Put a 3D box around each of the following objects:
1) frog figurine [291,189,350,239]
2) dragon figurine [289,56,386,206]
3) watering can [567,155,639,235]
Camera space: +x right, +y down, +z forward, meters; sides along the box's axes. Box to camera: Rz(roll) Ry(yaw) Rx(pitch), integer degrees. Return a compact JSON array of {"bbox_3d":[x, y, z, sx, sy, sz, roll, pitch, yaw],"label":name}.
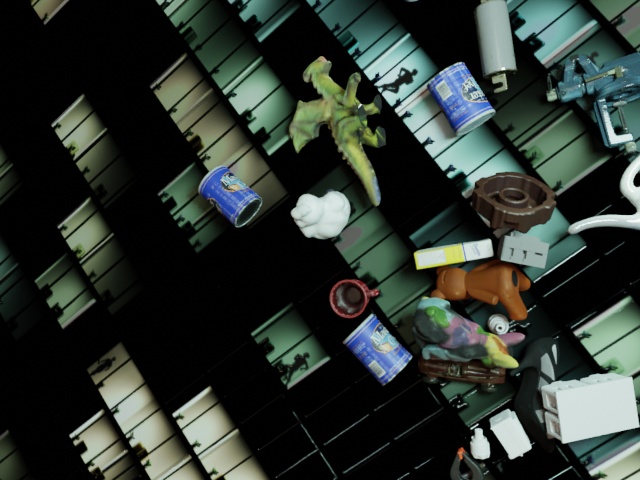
[{"bbox_3d":[0.004,-0.064,1.272,0.136,0.159,0.123,-35,83,12],"label":"frog figurine"},{"bbox_3d":[0.032,-0.281,1.320,0.242,0.122,0.412,-5,85,32],"label":"dragon figurine"},{"bbox_3d":[0.730,-0.069,1.101,0.345,0.104,0.226,-43,80,10],"label":"watering can"}]
